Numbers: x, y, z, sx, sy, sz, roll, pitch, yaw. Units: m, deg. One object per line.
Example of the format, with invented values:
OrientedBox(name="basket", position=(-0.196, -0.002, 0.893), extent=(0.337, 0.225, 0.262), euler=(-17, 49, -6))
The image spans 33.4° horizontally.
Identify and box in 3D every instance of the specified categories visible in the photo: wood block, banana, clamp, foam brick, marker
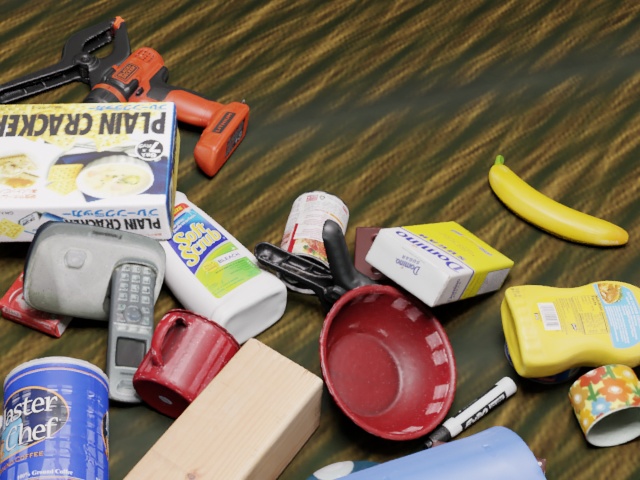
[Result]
OrientedBox(name="wood block", position=(-0.093, 0.206, 1.020), extent=(0.091, 0.090, 0.205), euler=(29, 54, 20))
OrientedBox(name="banana", position=(0.271, -0.042, 1.276), extent=(0.069, 0.037, 0.198), euler=(-37, 59, -28))
OrientedBox(name="clamp", position=(0.023, 0.042, 1.125), extent=(0.171, 0.120, 0.039), euler=(37, 59, -20))
OrientedBox(name="clamp", position=(-0.321, -0.227, 1.416), extent=(0.164, 0.036, 0.210), euler=(15, 51, 4))
OrientedBox(name="foam brick", position=(0.063, 0.031, 1.198), extent=(0.053, 0.051, 0.078), euler=(3, 49, 1))
OrientedBox(name="marker", position=(0.153, 0.180, 1.095), extent=(0.121, 0.020, 0.020), euler=(-31, 57, -25))

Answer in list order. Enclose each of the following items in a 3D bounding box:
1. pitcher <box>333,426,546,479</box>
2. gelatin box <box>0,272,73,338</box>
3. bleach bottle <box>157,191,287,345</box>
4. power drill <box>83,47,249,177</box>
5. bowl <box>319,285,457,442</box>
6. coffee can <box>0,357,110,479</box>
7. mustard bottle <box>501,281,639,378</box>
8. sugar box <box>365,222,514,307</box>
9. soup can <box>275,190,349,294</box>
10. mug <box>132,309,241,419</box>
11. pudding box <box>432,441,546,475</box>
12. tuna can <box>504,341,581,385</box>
OrientedBox(name="pitcher", position=(0.061, 0.245, 0.902), extent=(0.242, 0.149, 0.145), euler=(-10, 64, -18))
OrientedBox(name="gelatin box", position=(-0.299, 0.058, 1.179), extent=(0.073, 0.030, 0.089), euler=(19, 51, 14))
OrientedBox(name="bleach bottle", position=(-0.151, 0.014, 1.200), extent=(0.102, 0.068, 0.251), euler=(-29, 54, -31))
OrientedBox(name="power drill", position=(-0.197, -0.151, 1.324), extent=(0.188, 0.057, 0.184), euler=(26, 51, 8))
OrientedBox(name="bowl", position=(0.059, 0.130, 1.086), extent=(0.161, 0.055, 0.162), euler=(12, 63, -25))
OrientedBox(name="coffee can", position=(-0.252, 0.197, 1.014), extent=(0.102, 0.103, 0.140), euler=(-5, 50, -6))
OrientedBox(name="mustard bottle", position=(0.290, 0.088, 1.104), extent=(0.191, 0.058, 0.096), euler=(-4, 52, -6))
OrientedBox(name="sugar box", position=(0.132, 0.022, 1.151), extent=(0.093, 0.048, 0.175), euler=(35, 18, 24))
OrientedBox(name="soup can", position=(-0.008, 0.001, 1.211), extent=(0.068, 0.068, 0.102), euler=(10, 49, 6))
OrientedBox(name="mug", position=(-0.140, 0.123, 1.076), extent=(0.093, 0.117, 0.081), euler=(12, 54, 24))
OrientedBox(name="pudding box", position=(0.156, 0.247, 1.024), extent=(0.113, 0.039, 0.090), euler=(9, 50, 7))
OrientedBox(name="tuna can", position=(0.244, 0.110, 1.147), extent=(0.086, 0.034, 0.086), euler=(1, 49, -1))
